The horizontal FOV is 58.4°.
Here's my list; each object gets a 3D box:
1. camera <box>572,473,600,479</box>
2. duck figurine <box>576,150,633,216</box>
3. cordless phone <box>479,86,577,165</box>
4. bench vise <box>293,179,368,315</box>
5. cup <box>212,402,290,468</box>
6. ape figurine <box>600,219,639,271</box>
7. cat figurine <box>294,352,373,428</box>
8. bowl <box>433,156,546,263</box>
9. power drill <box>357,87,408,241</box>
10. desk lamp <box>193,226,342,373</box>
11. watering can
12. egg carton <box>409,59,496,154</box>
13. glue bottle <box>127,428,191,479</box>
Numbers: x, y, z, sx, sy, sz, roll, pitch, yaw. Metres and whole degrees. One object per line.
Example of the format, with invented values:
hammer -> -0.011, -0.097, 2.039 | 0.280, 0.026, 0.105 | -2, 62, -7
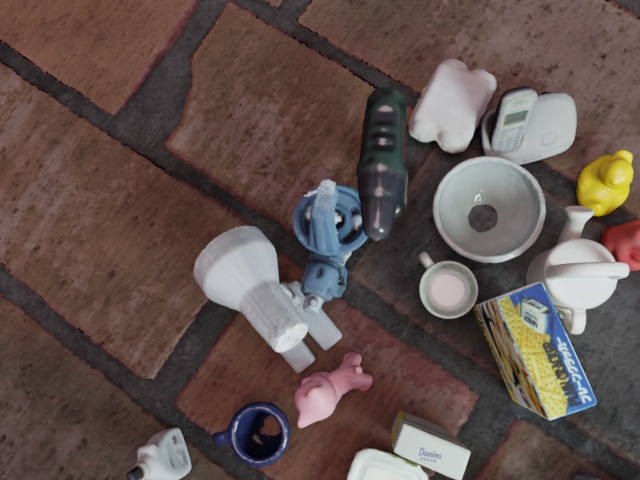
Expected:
camera -> 0.418, 0.416, 0.789 | 0.143, 0.101, 0.137 | 20, 84, 10
duck figurine -> 0.443, -0.090, 0.876 | 0.077, 0.086, 0.104 | 27, 85, 11
cordless phone -> 0.319, -0.183, 0.856 | 0.147, 0.185, 0.094 | -16, 79, 4
bench vise -> 0.020, 0.002, 0.844 | 0.121, 0.220, 0.207 | -5, 80, 6
cup -> -0.097, 0.292, 0.875 | 0.117, 0.095, 0.092 | -10, 80, 5
ape figurine -> 0.468, 0.002, 0.855 | 0.076, 0.092, 0.078 | 32, 86, 11
cat figurine -> 0.014, 0.225, 0.861 | 0.128, 0.118, 0.067 | -33, 78, 1
bowl -> 0.258, -0.042, 0.897 | 0.167, 0.075, 0.167 | -1, 81, 7
power drill -> 0.095, -0.097, 0.857 | 0.075, 0.208, 0.230 | 2, 81, 8
desk lamp -> -0.071, 0.092, 0.844 | 0.118, 0.213, 0.203 | -42, 78, -1
watering can -> 0.361, 0.041, 0.810 | 0.101, 0.194, 0.173 | -20, 79, 4
egg carton -> 0.214, -0.218, 0.933 | 0.107, 0.069, 0.150 | 25, 85, 10
glue bottle -> -0.242, 0.329, 0.847 | 0.037, 0.173, 0.078 | -20, 79, 4
